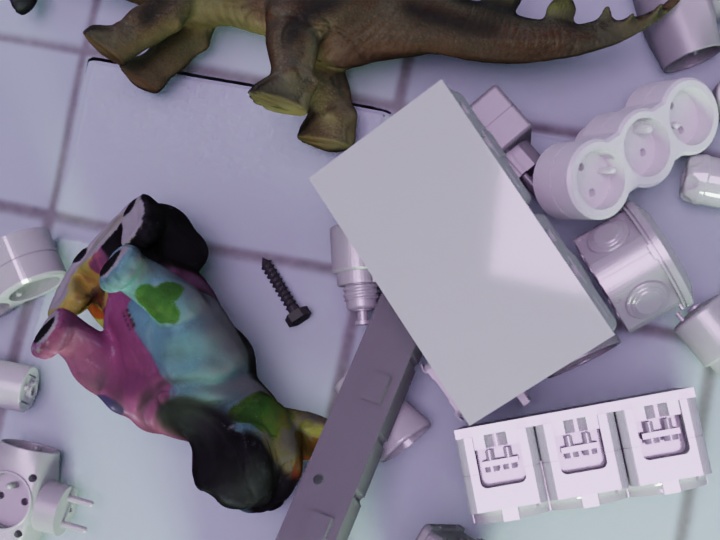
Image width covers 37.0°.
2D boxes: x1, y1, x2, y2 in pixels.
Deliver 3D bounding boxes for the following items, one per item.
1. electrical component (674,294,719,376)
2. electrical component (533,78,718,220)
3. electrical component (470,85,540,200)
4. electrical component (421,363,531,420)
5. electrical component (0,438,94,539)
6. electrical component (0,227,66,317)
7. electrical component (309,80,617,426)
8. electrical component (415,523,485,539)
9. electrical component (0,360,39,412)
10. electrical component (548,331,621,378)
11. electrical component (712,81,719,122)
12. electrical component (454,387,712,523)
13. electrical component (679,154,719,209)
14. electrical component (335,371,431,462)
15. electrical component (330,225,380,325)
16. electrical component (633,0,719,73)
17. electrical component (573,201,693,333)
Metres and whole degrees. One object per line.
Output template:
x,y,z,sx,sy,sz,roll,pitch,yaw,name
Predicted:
0.247,0.052,0.721,0.040,0.040,0.078,-38,80,3,electrical component
0.171,-0.081,0.734,0.138,0.074,0.052,-34,106,-21,electrical component
0.102,-0.078,0.746,0.047,0.066,0.076,-40,80,2,electrical component
0.081,0.067,0.744,0.064,0.042,0.081,-38,79,6,electrical component
-0.232,0.169,0.778,0.079,0.044,0.077,13,85,9,electrical component
-0.294,0.001,0.803,0.138,0.052,0.073,-26,80,4,electrical component
0.068,-0.012,0.688,0.105,0.060,0.186,-35,83,16,electrical component
0.052,0.217,0.703,0.048,0.100,0.099,30,89,24,electrical component
-0.273,0.083,0.797,0.065,0.044,0.044,11,85,5,electrical component
0.142,0.040,0.732,0.055,0.055,0.047,-27,76,5,electrical component
0.259,-0.120,0.728,0.035,0.061,0.035,-1,83,9,electrical component
0.143,0.121,0.703,0.150,0.089,0.061,-11,82,7,electrical component
0.253,-0.058,0.736,0.061,0.035,0.035,12,85,8,electrical component
0.013,0.095,0.752,0.044,0.044,0.065,-39,75,3,electrical component
0.000,0.000,0.765,0.040,0.040,0.078,-4,83,8,electrical component
0.236,-0.187,0.749,0.079,0.043,0.077,-19,81,6,electrical component
0.183,-0.002,0.718,0.051,0.080,0.080,-31,80,9,electrical component
